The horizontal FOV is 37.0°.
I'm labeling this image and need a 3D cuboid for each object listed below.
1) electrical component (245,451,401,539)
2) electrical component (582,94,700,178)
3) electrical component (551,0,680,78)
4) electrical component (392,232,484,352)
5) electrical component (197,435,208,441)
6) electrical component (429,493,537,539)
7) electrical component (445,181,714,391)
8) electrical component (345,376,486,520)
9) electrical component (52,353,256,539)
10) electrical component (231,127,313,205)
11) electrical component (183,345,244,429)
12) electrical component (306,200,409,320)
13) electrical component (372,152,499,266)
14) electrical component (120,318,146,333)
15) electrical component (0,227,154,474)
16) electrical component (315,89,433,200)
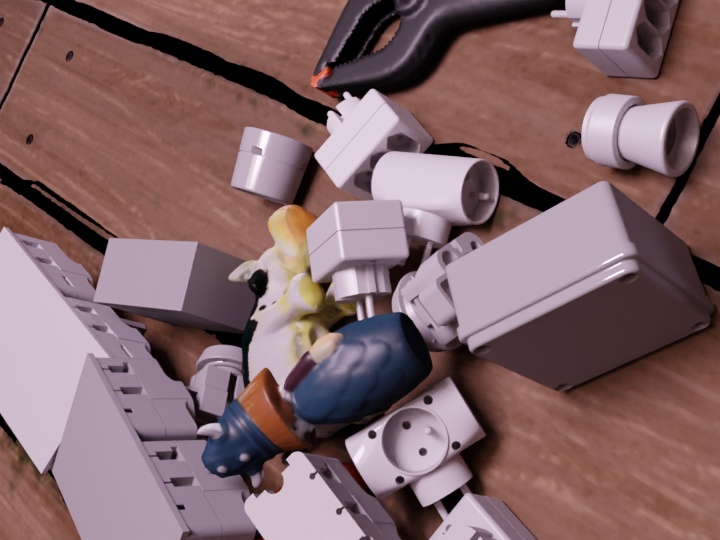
[{"bbox_3d":[-0.014,0.155,0.623,0.050,0.056,0.089,-46,62,8],"label":"electrical component"},{"bbox_3d":[0.167,-0.081,0.640,0.055,0.045,0.045,15,85,42],"label":"electrical component"},{"bbox_3d":[0.156,-0.170,0.679,0.076,0.047,0.083,13,83,41],"label":"electrical component"},{"bbox_3d":[0.057,0.017,0.681,0.058,0.078,0.057,53,132,5],"label":"electrical component"},{"bbox_3d":[-0.141,0.123,0.822,0.066,0.048,0.055,37,107,41],"label":"electrical component"},{"bbox_3d":[0.066,0.166,0.613,0.047,0.077,0.065,-54,49,12],"label":"electrical component"},{"bbox_3d":[0.123,0.013,0.601,0.109,0.109,0.056,-30,55,29],"label":"electrical component"},{"bbox_3d":[0.044,0.119,0.666,0.077,0.044,0.079,-32,83,2],"label":"electrical component"},{"bbox_3d":[-0.141,0.152,0.728,0.186,0.060,0.105,46,123,46],"label":"electrical component"},{"bbox_3d":[-0.069,-0.079,0.829,0.055,0.055,0.047,17,89,42],"label":"electrical component"},{"bbox_3d":[-0.100,0.089,0.794,0.048,0.066,0.055,-38,37,51],"label":"electrical component"},{"bbox_3d":[0.000,0.000,0.705,0.066,0.047,0.076,144,120,-67],"label":"electrical component"},{"bbox_3d":[0.046,-0.039,0.725,0.077,0.044,0.079,11,82,41],"label":"electrical component"},{"bbox_3d":[-0.219,0.077,0.905,0.081,0.042,0.063,-39,55,23],"label":"electrical component"},{"bbox_3d":[-0.247,0.063,0.863,0.186,0.060,0.105,42,104,36],"label":"electrical component"},{"bbox_3d":[0.001,-0.099,0.781,0.065,0.047,0.076,-48,53,16],"label":"electrical component"}]
